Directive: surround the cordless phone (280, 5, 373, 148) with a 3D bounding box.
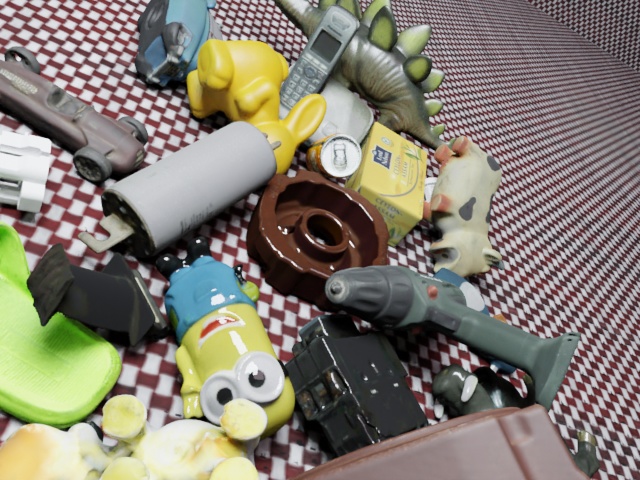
[{"bbox_3d":[0.024,-0.215,0.749,0.146,0.184,0.089,36,35,-1],"label":"cordless phone"}]

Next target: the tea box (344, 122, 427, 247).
[{"bbox_3d":[0.092,-0.082,0.761,0.098,0.068,0.170,28,41,-12],"label":"tea box"}]

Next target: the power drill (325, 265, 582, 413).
[{"bbox_3d":[0.135,0.087,0.522,0.208,0.086,0.232,17,1,30],"label":"power drill"}]

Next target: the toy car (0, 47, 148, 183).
[{"bbox_3d":[-0.275,-0.136,0.559,0.202,0.053,0.089,34,43,-6],"label":"toy car"}]

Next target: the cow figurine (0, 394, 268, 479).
[{"bbox_3d":[-0.123,0.155,0.369,0.167,0.098,0.068,4,52,-9],"label":"cow figurine"}]

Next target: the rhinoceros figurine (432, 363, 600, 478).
[{"bbox_3d":[0.202,0.202,0.570,0.190,0.073,0.112,43,50,4],"label":"rhinoceros figurine"}]

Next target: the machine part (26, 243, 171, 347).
[{"bbox_3d":[-0.172,0.043,0.427,0.084,0.039,0.138,60,5,17],"label":"machine part"}]

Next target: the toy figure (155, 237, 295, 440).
[{"bbox_3d":[-0.080,0.084,0.464,0.180,0.082,0.089,56,12,32],"label":"toy figure"}]

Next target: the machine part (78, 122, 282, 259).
[{"bbox_3d":[-0.126,-0.055,0.543,0.079,0.079,0.243,44,51,8],"label":"machine part"}]

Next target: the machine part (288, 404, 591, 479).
[{"bbox_3d":[0.064,0.182,0.354,0.200,0.201,0.087,60,8,-62],"label":"machine part"}]

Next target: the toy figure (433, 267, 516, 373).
[{"bbox_3d":[0.194,0.103,0.668,0.064,0.058,0.154,-44,83,-12],"label":"toy figure"}]

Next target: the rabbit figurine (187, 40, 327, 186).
[{"bbox_3d":[-0.078,-0.150,0.682,0.162,0.122,0.173,-7,76,-37],"label":"rabbit figurine"}]

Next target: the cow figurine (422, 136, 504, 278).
[{"bbox_3d":[0.202,-0.032,0.749,0.127,0.085,0.195,25,71,-14],"label":"cow figurine"}]

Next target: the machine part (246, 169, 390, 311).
[{"bbox_3d":[-0.001,-0.002,0.625,0.179,0.056,0.179,19,44,-19],"label":"machine part"}]

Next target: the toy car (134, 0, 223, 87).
[{"bbox_3d":[-0.179,-0.268,0.719,0.103,0.109,0.162,25,47,-42],"label":"toy car"}]

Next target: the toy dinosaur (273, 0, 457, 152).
[{"bbox_3d":[0.055,-0.275,0.820,0.471,0.198,0.105,36,36,-4],"label":"toy dinosaur"}]

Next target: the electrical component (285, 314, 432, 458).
[{"bbox_3d":[0.031,0.133,0.495,0.115,0.058,0.134,9,45,-57],"label":"electrical component"}]
